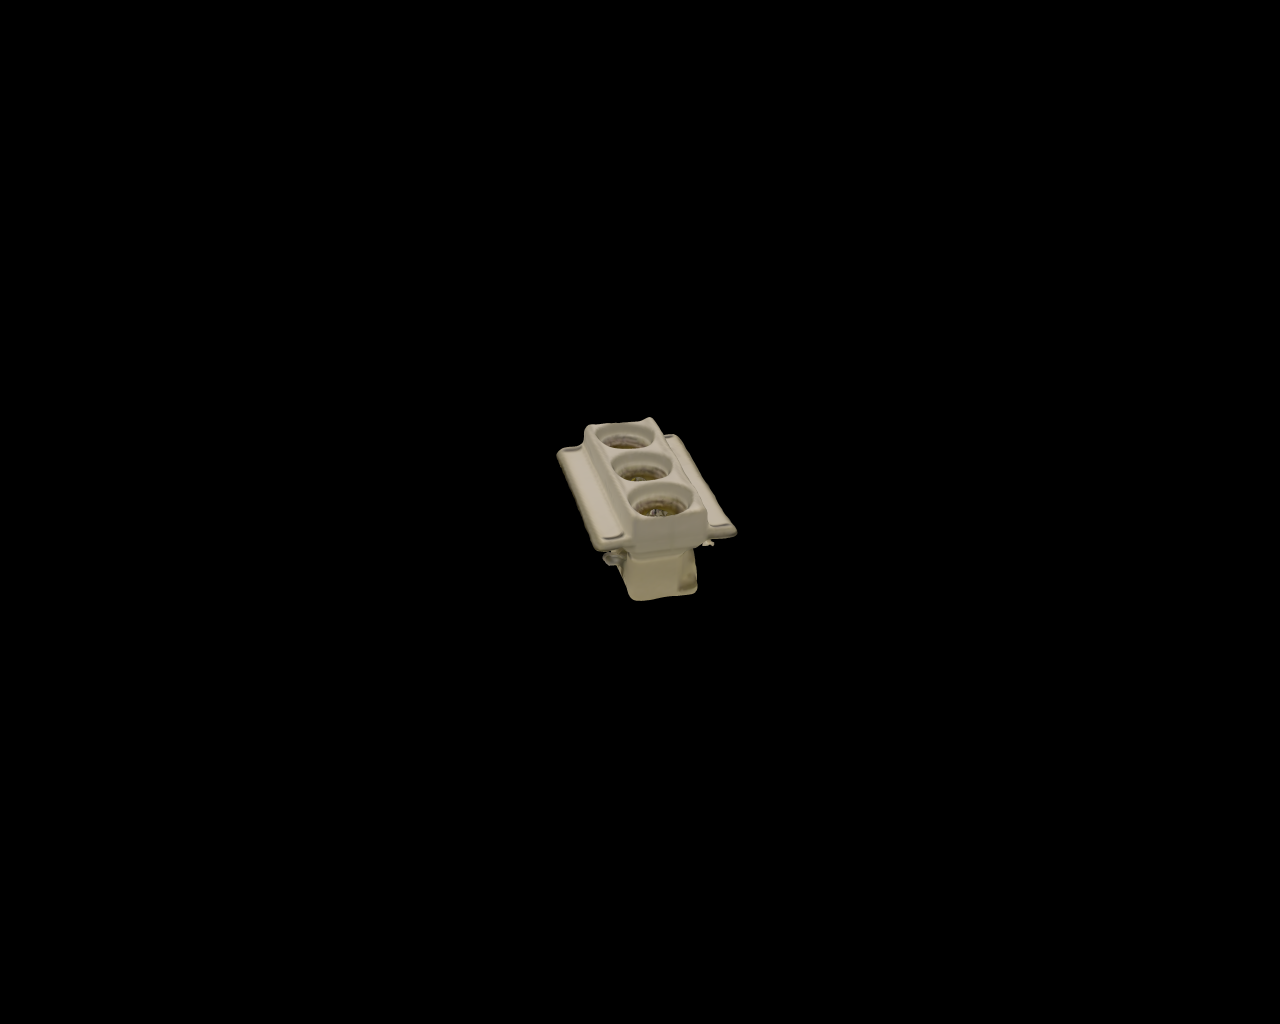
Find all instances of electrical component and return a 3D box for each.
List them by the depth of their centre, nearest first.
[{"bbox_3d":[0.001,-0.003,0.650,0.079,0.063,0.121,-8,31,-13],"label":"electrical component"}]
